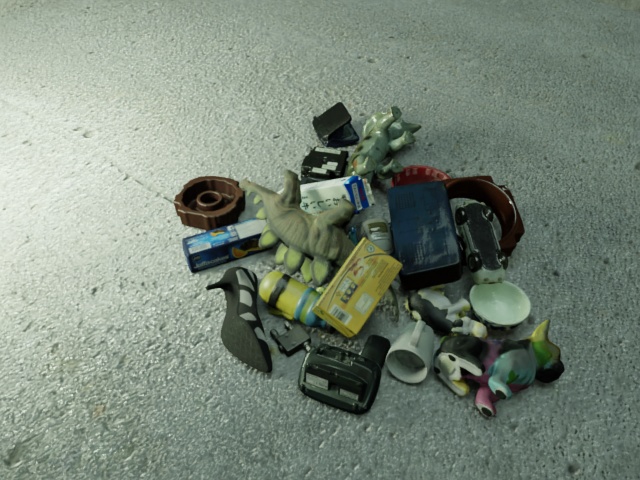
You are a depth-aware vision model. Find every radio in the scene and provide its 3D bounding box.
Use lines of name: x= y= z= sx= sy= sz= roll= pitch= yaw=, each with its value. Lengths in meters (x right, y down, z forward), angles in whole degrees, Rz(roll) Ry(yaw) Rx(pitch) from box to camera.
radio: x=0.220 y=-0.015 z=1.140 sx=0.131 sy=0.073 sz=0.230 roll=-10 pitch=56 yaw=10

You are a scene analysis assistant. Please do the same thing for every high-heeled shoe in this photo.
high-heeled shoe: x=-0.136 y=0.157 z=1.099 sx=0.145 sy=0.086 sz=0.249 roll=-6 pitch=53 yaw=-54

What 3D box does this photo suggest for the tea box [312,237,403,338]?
tea box: x=0.072 y=0.092 z=1.040 sx=0.098 sy=0.068 sz=0.169 roll=38 pitch=70 yaw=3

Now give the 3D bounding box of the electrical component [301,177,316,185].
electrical component: x=-0.036 y=-0.119 z=1.366 sx=0.119 sy=0.074 sz=0.048 roll=14 pitch=44 yaw=8

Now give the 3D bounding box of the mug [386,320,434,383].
mug: x=0.179 y=0.196 z=1.020 sx=0.081 sy=0.109 sz=0.107 roll=13 pitch=32 yaw=19

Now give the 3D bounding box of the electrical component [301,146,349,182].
electrical component: x=0.010 y=-0.192 z=1.456 sx=0.115 sy=0.058 sz=0.134 roll=10 pitch=44 yaw=12

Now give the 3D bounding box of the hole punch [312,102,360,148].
hole punch: x=0.047 y=-0.327 z=1.593 sx=0.116 sy=0.092 sz=0.142 roll=-30 pitch=48 yaw=9

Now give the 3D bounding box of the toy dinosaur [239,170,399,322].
toy dinosaur: x=-0.002 y=-0.004 z=1.163 sx=0.472 sy=0.105 sz=0.198 roll=31 pitch=88 yaw=19

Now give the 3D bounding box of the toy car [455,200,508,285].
toy car: x=0.340 y=0.001 z=1.141 sx=0.074 sy=0.056 sz=0.202 roll=-4 pitch=58 yaw=-5

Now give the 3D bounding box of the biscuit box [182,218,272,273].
biscuit box: x=-0.211 y=0.009 z=1.235 sx=0.203 sy=0.062 sz=0.059 roll=-17 pitch=47 yaw=-18

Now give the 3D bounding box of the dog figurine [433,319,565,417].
dog figurine: x=0.343 y=0.213 z=1.001 sx=0.219 sy=0.108 sz=0.192 roll=-30 pitch=55 yaw=-34

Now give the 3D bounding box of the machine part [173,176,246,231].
machine part: x=-0.274 y=-0.093 z=1.348 sx=0.179 sy=0.056 sz=0.179 roll=0 pitch=42 yaw=0

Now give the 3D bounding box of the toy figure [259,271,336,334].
toy figure: x=-0.039 y=0.123 z=1.097 sx=0.180 sy=0.089 sz=0.082 roll=25 pitch=51 yaw=22

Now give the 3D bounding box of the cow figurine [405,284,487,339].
cow figurine: x=0.253 y=0.156 z=1.084 sx=0.098 sy=0.068 sz=0.168 roll=-27 pitch=47 yaw=-19

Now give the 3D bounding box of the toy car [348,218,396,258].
toy car: x=0.123 y=0.004 z=1.219 sx=0.109 sy=0.102 sz=0.162 roll=-5 pitch=42 yaw=-6

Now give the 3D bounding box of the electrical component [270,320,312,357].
electrical component: x=-0.054 y=0.200 z=1.065 sx=0.063 sy=0.021 sz=0.094 roll=-28 pitch=52 yaw=-27

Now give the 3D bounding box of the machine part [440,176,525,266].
machine part: x=0.354 y=-0.048 z=1.249 sx=0.201 sy=0.087 sz=0.201 roll=-6 pitch=64 yaw=-8

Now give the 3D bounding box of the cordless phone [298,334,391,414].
cordless phone: x=0.053 y=0.225 z=1.016 sx=0.147 sy=0.088 sz=0.184 roll=16 pitch=34 yaw=17

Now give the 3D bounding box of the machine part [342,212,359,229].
machine part: x=0.054 y=-0.070 z=1.343 sx=0.084 sy=0.039 sz=0.139 roll=18 pitch=43 yaw=6

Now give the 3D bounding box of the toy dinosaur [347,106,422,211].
toy dinosaur: x=0.140 y=-0.218 z=1.438 sx=0.131 sy=0.192 sz=0.405 roll=41 pitch=63 yaw=-12
